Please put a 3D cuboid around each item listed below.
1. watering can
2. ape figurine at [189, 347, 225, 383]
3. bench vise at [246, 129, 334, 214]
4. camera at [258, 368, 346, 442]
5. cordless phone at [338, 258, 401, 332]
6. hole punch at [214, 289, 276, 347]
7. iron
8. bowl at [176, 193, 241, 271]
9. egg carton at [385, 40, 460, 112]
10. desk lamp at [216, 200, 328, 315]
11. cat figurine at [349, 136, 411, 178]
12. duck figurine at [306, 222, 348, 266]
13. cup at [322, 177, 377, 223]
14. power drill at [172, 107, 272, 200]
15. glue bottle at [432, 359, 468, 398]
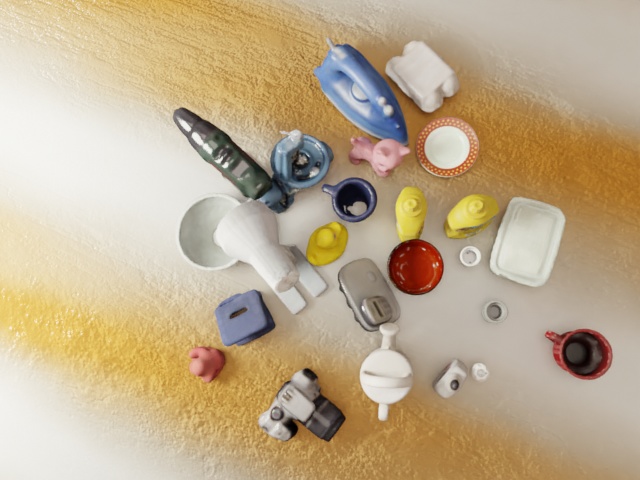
[{"bbox_3d":[0.123,0.247,1.074,0.101,0.194,0.173,-18,80,5],"label":"watering can"},{"bbox_3d":[-0.239,0.256,1.176,0.076,0.092,0.078,-14,80,6],"label":"ape figurine"},{"bbox_3d":[-0.061,-0.132,1.140,0.121,0.220,0.207,30,87,11],"label":"bench vise"},{"bbox_3d":[-0.030,0.347,1.129,0.136,0.101,0.143,37,88,11],"label":"camera"},{"bbox_3d":[0.089,0.104,1.104,0.094,0.185,0.147,-32,79,3],"label":"cordless phone"},{"bbox_3d":[-0.161,0.160,1.179,0.108,0.091,0.101,-27,79,4],"label":"hole punch"},{"bbox_3d":[0.096,-0.307,1.182,0.118,0.141,0.258,-41,79,1],"label":"iron"},{"bbox_3d":[-0.216,-0.013,1.219,0.167,0.075,0.167,-1,82,8],"label":"bowl"},{"bbox_3d":[0.217,-0.346,1.208,0.107,0.069,0.150,-42,79,1],"label":"egg carton"},{"bbox_3d":[-0.090,0.036,1.124,0.118,0.213,0.203,-41,79,1],"label":"desk lamp"},{"bbox_3d":[0.119,-0.180,1.174,0.127,0.118,0.067,25,86,11],"label":"cat figurine"},{"bbox_3d":[0.011,0.004,1.179,0.077,0.086,0.104,40,89,11],"label":"duck figurine"},{"bbox_3d":[0.062,-0.079,1.179,0.117,0.095,0.092,22,86,11],"label":"cup"},{"bbox_3d":[-0.184,-0.162,1.167,0.229,0.208,0.075,41,89,11],"label":"power drill"},{"bbox_3d":[0.246,0.262,1.066,0.037,0.173,0.078,39,89,12],"label":"glue bottle"}]
